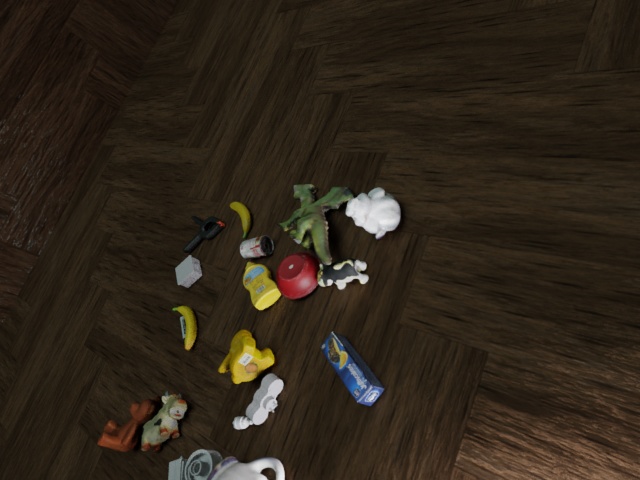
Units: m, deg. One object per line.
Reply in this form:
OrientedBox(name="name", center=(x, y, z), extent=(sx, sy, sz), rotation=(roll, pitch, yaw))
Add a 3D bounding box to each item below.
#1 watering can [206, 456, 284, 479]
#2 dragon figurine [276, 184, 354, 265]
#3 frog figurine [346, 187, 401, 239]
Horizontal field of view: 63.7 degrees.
OrientedBox(name="watering can", center=(-0.234, 0.694, 1.297), extent=(0.224, 0.102, 0.354), rotation=(4, 44, 46))
OrientedBox(name="dragon figurine", center=(0.005, -0.081, 1.606), extent=(0.244, 0.120, 0.415), rotation=(-48, 38, -5))
OrientedBox(name="frog figurine", center=(0.150, -0.088, 1.445), extent=(0.122, 0.157, 0.139), rotation=(2, 67, 41))
